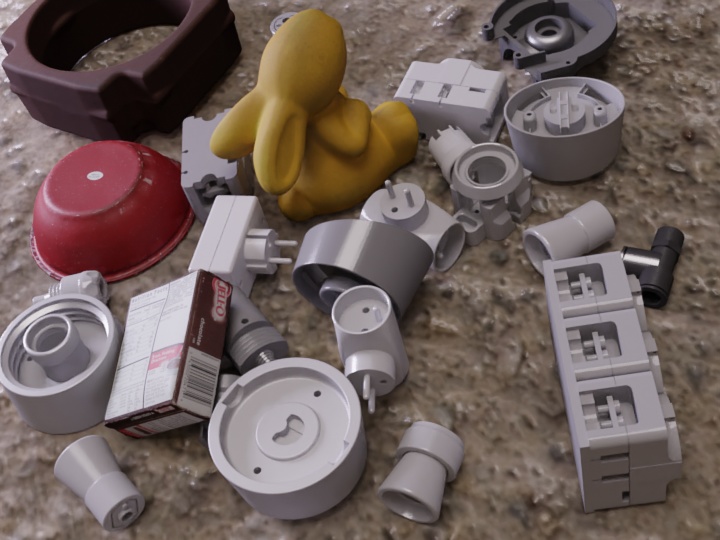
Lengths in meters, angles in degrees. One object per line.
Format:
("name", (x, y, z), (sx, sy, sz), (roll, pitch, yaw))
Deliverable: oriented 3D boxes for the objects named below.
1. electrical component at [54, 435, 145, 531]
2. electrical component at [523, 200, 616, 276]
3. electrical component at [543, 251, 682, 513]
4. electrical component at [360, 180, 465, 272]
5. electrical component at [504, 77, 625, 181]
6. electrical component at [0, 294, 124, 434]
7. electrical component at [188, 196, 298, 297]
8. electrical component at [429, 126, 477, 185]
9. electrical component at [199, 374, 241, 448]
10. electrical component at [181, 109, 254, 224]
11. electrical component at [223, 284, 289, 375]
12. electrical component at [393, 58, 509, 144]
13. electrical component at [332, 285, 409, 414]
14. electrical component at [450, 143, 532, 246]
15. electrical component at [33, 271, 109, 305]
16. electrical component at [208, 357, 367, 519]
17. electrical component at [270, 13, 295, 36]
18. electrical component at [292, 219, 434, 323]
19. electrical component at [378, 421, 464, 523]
("electrical component", (-0.186, 0.157, 0.780), (0.044, 0.044, 0.065), (-38, 57, -17))
("electrical component", (0.166, -0.026, 0.842), (0.065, 0.044, 0.044), (-28, 50, -16))
("electrical component", (0.168, 0.073, 0.726), (0.062, 0.089, 0.150), (-9, 50, 7))
("electrical component", (0.038, -0.043, 0.862), (0.077, 0.079, 0.043), (27, 66, 31))
("electrical component", (0.172, -0.124, 0.904), (0.099, 0.064, 0.099), (-7, 50, 9))
("electrical component", (-0.235, 0.068, 0.853), (0.108, 0.060, 0.108), (-7, 50, 9))
("electrical component", (-0.090, -0.016, 0.893), (0.076, 0.047, 0.083), (2, 52, 16))
("electrical component", (0.084, -0.098, 0.923), (0.040, 0.040, 0.046), (-24, 44, -6))
("electrical component", (-0.101, 0.106, 0.801), (0.040, 0.040, 0.046), (-6, 56, 9))
("electrical component", (-0.126, -0.090, 0.958), (0.050, 0.055, 0.089), (-11, 49, 5))
("electrical component", (-0.090, 0.051, 0.840), (0.043, 0.043, 0.081), (-34, 51, -14))
("electrical component", (0.084, -0.150, 0.958), (0.089, 0.050, 0.055), (12, 56, 22))
("electrical component", (0.008, 0.065, 0.782), (0.043, 0.077, 0.079), (-5, 51, 11))
("electrical component", (0.106, -0.066, 0.878), (0.078, 0.057, 0.058), (-42, 54, -20))
("electrical component", (-0.247, 0.022, 0.911), (0.061, 0.035, 0.035), (-12, 49, 7))
("electrical component", (-0.046, 0.123, 0.758), (0.108, 0.060, 0.108), (-7, 50, 8))
("electrical component", (-0.063, -0.215, 1.039), (0.044, 0.065, 0.044), (-7, 50, 9))
("electrical component", (0.000, 0.000, 0.827), (0.099, 0.099, 0.064), (12, 61, 23))
("electrical component", (0.043, 0.137, 0.734), (0.045, 0.045, 0.055), (13, 55, 24))
